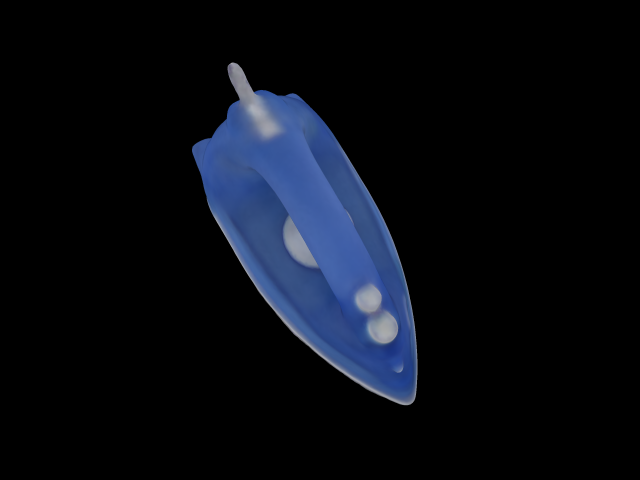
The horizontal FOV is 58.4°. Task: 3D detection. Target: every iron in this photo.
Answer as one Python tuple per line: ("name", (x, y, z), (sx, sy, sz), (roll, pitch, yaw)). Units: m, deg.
("iron", (0.004, 0.001, 0.400), (0.119, 0.141, 0.258), (-31, 78, -7))
